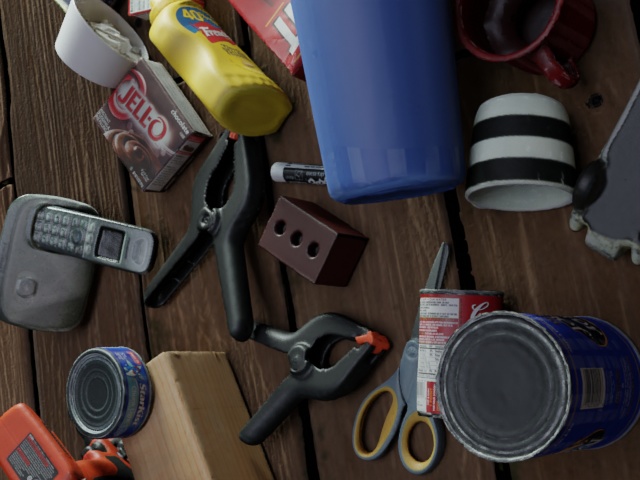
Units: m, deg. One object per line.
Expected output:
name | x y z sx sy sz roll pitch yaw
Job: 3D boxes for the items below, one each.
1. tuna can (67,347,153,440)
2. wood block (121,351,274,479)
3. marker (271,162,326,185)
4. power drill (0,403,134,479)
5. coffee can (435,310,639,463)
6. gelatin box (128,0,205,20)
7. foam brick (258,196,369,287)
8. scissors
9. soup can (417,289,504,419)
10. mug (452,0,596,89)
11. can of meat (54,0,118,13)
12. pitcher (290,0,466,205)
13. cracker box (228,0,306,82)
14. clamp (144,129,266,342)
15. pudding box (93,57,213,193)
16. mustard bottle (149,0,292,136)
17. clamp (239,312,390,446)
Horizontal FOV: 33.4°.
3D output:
tuna can | -0.197 0.142 0.991 0.086 0.033 0.086 -5 83 39
wood block | -0.110 0.215 0.996 0.090 0.090 0.206 -37 64 28
marker | 0.006 -0.060 0.984 0.121 0.020 0.020 6 89 37
power drill | -0.228 0.205 1.029 0.185 0.187 0.057 43 98 28
coffee can | 0.163 0.104 0.772 0.103 0.140 0.103 -5 82 37
gelatin box | -0.162 -0.276 1.128 0.089 0.030 0.073 -3 84 36
foam brick | -0.006 0.001 0.966 0.078 0.051 0.053 33 104 35
scissors | 0.092 0.111 0.903 0.096 0.016 0.202 37 107 32
soup can | 0.112 0.091 0.857 0.069 0.068 0.102 -1 85 37
mug | 0.169 -0.167 0.834 0.093 0.081 0.117 -39 63 27
can of meat | -0.259 -0.298 1.187 0.102 0.057 0.084 46 110 30
pitcher | 0.040 -0.153 0.840 0.145 0.149 0.243 -9 87 17
cracker box | -0.018 -0.273 0.993 0.164 0.072 0.214 -50 60 22
clamp | -0.106 -0.012 1.048 0.165 0.036 0.210 4 81 46
pudding box | -0.175 -0.119 1.109 0.090 0.039 0.113 -46 68 23
mustard bottle | -0.112 -0.181 1.038 0.192 0.096 0.058 49 114 30
clamp | -0.017 0.104 0.972 0.172 0.039 0.120 -29 65 26
